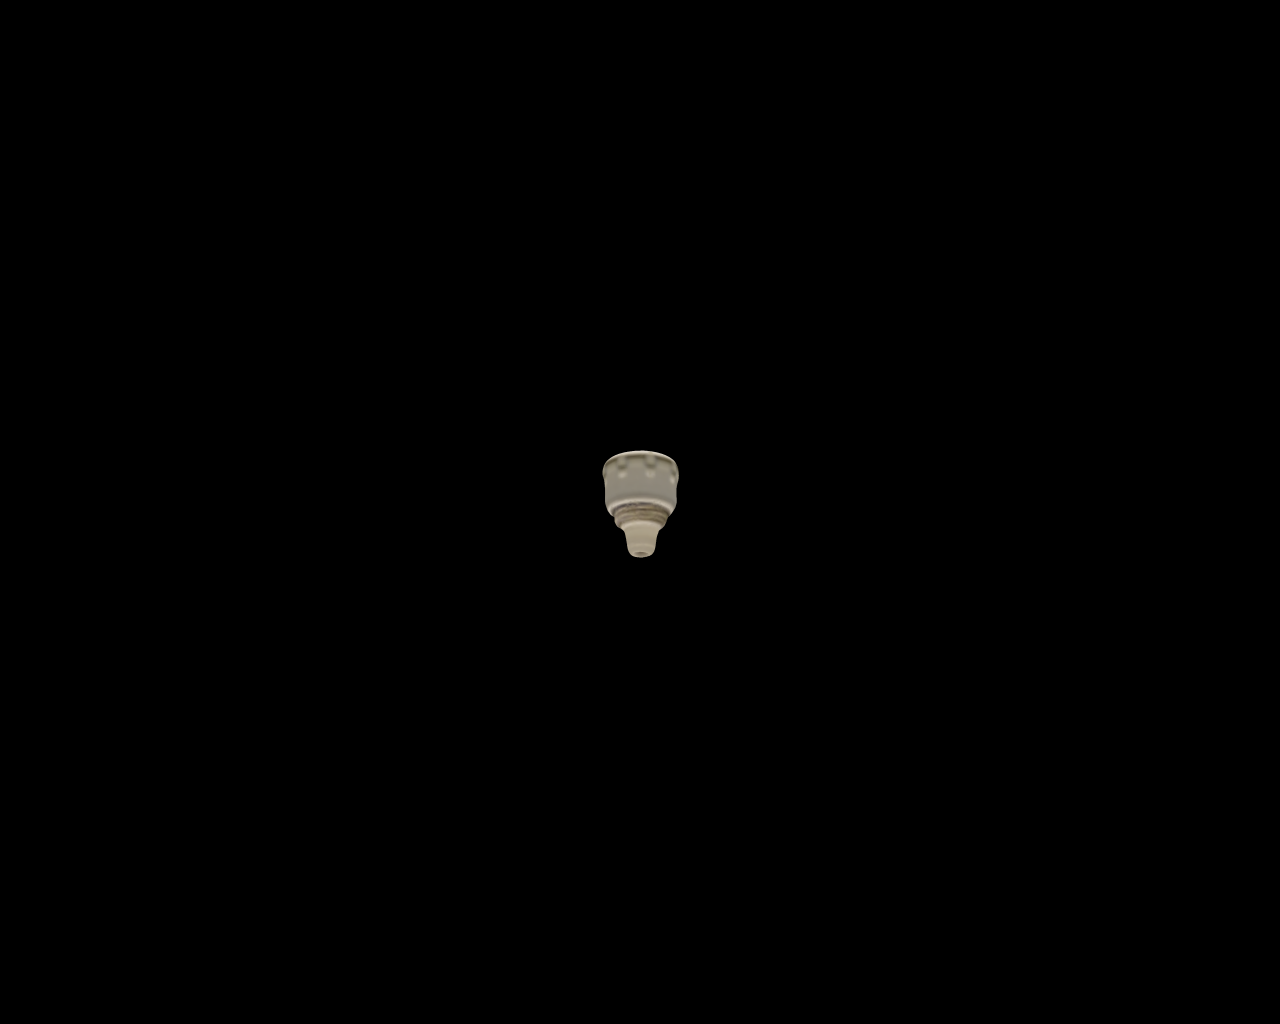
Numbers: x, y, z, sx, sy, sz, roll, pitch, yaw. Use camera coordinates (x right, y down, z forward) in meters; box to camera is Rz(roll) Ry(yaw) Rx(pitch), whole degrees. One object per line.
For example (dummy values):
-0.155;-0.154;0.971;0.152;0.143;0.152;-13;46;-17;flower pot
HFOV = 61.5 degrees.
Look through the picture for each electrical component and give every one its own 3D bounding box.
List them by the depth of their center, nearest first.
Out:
0.001;-0.003;0.650;0.048;0.062;0.048;0;-19;0;electrical component
